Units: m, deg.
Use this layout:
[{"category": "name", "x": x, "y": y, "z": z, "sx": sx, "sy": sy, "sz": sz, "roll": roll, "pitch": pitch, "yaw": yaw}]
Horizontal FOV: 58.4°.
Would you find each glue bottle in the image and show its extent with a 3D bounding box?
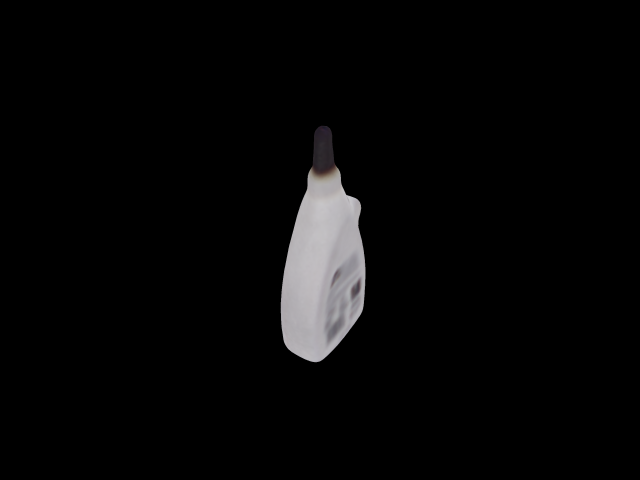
[{"category": "glue bottle", "x": 0.004, "y": 0.001, "z": 0.400, "sx": 0.037, "sy": 0.173, "sz": 0.078, "roll": 21, "pitch": 41, "yaw": 27}]
